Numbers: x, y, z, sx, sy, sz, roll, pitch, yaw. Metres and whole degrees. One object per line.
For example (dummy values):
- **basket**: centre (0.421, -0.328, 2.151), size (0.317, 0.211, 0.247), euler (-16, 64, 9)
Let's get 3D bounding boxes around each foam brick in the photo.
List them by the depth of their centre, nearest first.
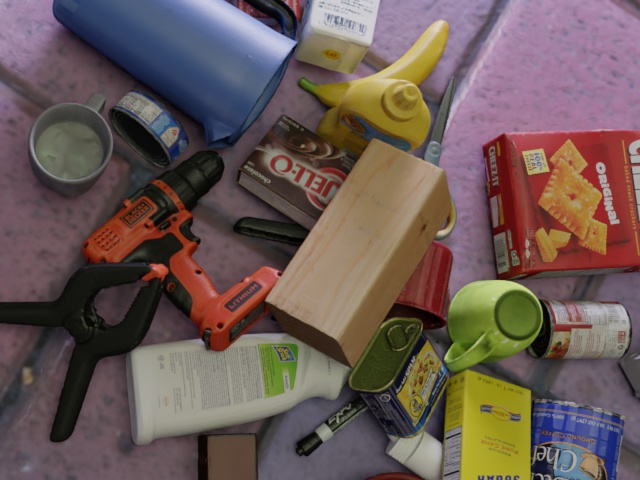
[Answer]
- **foam brick**: centre (-0.095, 0.223, 1.087), size (0.051, 0.078, 0.053), euler (0, 78, -14)

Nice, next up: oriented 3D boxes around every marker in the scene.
- **marker**: centre (0.023, 0.194, 1.153), size (0.121, 0.020, 0.020), euler (-35, 90, -17)

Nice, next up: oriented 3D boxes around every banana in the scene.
- **banana**: centre (0.077, -0.193, 1.227), size (0.197, 0.037, 0.069), euler (-24, 87, -17)

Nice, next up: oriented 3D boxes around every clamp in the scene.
- **clamp**: centre (-0.231, 0.095, 1.057), size (0.210, 0.036, 0.164), euler (-28, 93, 13)
- **clamp**: centre (-0.008, 0.001, 1.171), size (0.171, 0.039, 0.120), euler (-29, 88, -21)

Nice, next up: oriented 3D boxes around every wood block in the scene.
- **wood block**: centre (0.044, 0.014, 1.091), size (0.090, 0.091, 0.206), euler (27, 73, 23)

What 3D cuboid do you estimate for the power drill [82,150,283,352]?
- **power drill**: centre (-0.123, 0.010, 1.105), size (0.188, 0.057, 0.184), euler (40, 68, 18)

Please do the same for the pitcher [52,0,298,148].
- **pitcher**: centre (-0.149, -0.223, 1.132), size (0.243, 0.149, 0.145), euler (33, 115, -3)

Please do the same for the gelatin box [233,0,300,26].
- **gelatin box**: centre (-0.062, -0.289, 1.212), size (0.073, 0.030, 0.089), euler (0, 80, -15)

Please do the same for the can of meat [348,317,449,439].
- **can of meat**: centre (0.087, 0.147, 1.134), size (0.102, 0.058, 0.084), euler (-56, 128, -33)

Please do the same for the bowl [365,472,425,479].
- **bowl**: centre (0.082, 0.327, 1.107), size (0.162, 0.055, 0.162), euler (13, 49, -16)

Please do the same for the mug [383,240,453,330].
- **mug**: centre (0.107, 0.050, 1.171), size (0.117, 0.093, 0.081), euler (29, 66, -40)

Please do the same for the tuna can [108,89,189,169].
- **tuna can**: centre (-0.179, -0.117, 1.122), size (0.086, 0.086, 0.033), euler (42, 71, -4)

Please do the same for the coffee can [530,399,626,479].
- **coffee can**: centre (0.271, 0.254, 1.161), size (0.102, 0.103, 0.140), euler (15, 76, -11)

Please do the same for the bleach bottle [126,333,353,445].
- **bleach bottle**: centre (-0.071, 0.150, 1.114), size (0.250, 0.068, 0.102), euler (-3, 77, -17)

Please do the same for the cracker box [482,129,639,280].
- **cracker box**: centre (0.306, -0.042, 1.240), size (0.213, 0.072, 0.164), euler (-3, 81, -16)

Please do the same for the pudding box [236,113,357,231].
- **pudding box**: centre (-0.021, -0.071, 1.162), size (0.113, 0.039, 0.090), euler (32, 62, 7)

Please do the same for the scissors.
- **scissors**: centre (0.143, -0.086, 1.236), size (0.096, 0.016, 0.201), euler (35, 74, -7)

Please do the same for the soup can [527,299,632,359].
- **soup can**: centre (0.293, 0.102, 1.213), size (0.102, 0.069, 0.068), euler (2, 80, -15)

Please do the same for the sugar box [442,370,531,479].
- **sugar box**: centre (0.177, 0.235, 1.133), size (0.093, 0.048, 0.176), euler (19, 57, -23)

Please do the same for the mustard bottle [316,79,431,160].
- **mustard bottle**: centre (0.064, -0.126, 1.130), size (0.096, 0.192, 0.058), euler (27, 74, -9)
